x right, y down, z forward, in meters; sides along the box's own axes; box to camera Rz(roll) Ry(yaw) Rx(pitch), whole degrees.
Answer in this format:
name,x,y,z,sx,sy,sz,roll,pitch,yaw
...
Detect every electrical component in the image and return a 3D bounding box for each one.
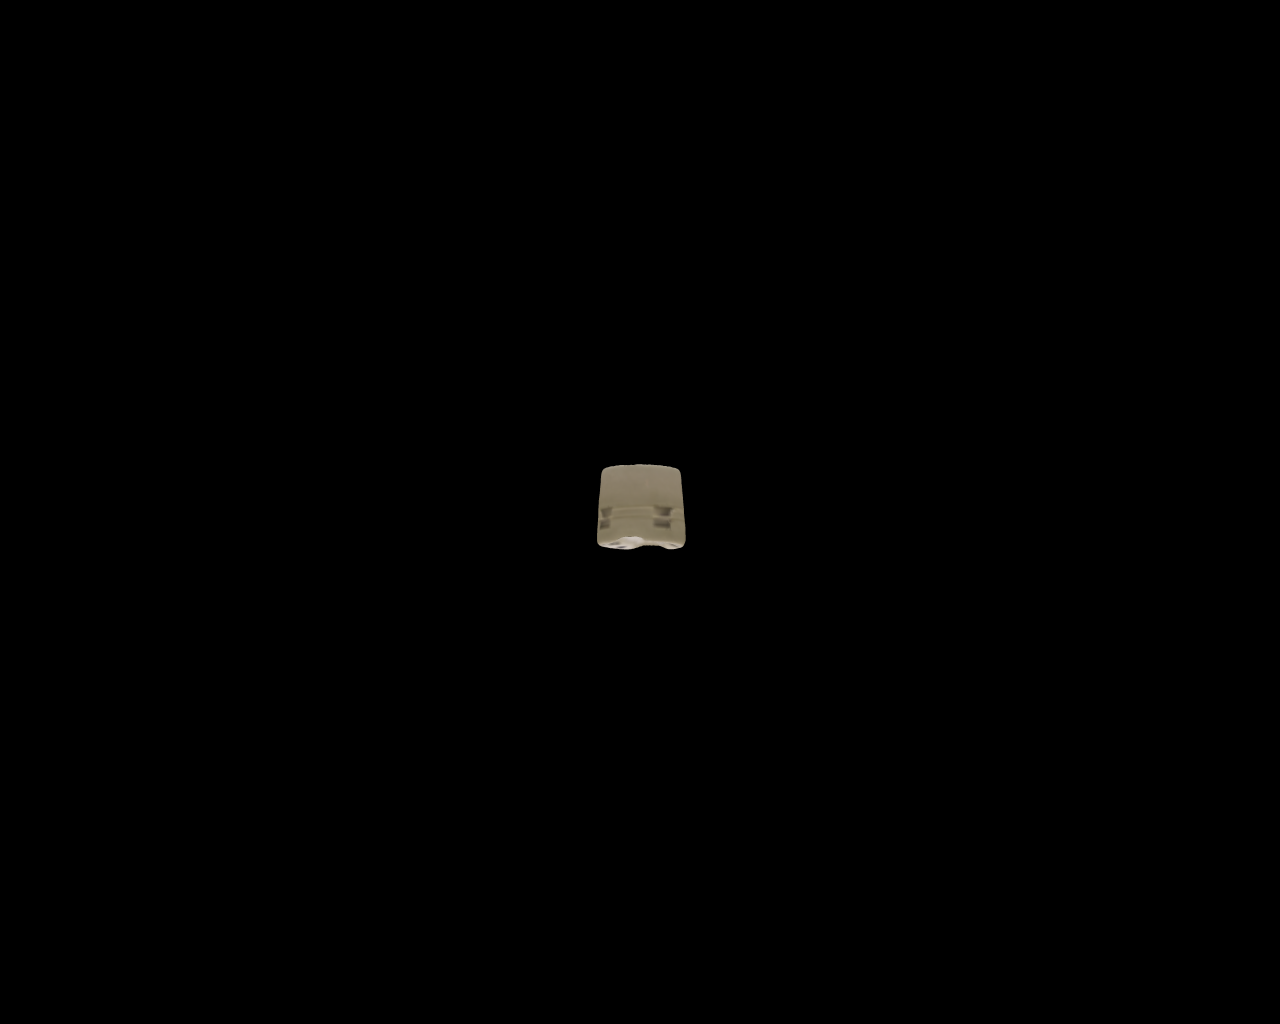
name,x,y,z,sx,sy,sz,roll,pitch,yaw
electrical component,0.001,-0.003,0.650,0.055,0.047,0.055,0,-7,0
